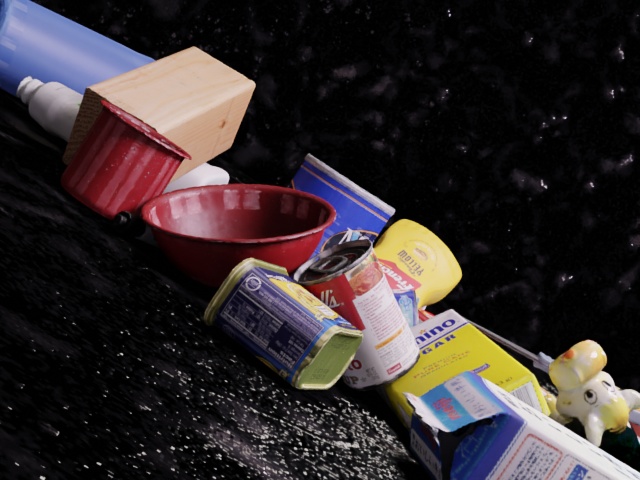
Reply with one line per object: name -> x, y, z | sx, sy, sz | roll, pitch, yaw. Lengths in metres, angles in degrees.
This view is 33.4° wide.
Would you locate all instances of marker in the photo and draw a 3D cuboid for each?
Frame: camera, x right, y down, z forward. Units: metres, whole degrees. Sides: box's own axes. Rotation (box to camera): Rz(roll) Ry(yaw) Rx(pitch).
marker -> -0.136, -0.001, 0.919 | 0.020, 0.020, 0.121 | 35, 4, 33

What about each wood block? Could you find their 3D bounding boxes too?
wood block -> -0.162, -0.124, 1.112 | 0.090, 0.091, 0.205 | 31, 30, 11

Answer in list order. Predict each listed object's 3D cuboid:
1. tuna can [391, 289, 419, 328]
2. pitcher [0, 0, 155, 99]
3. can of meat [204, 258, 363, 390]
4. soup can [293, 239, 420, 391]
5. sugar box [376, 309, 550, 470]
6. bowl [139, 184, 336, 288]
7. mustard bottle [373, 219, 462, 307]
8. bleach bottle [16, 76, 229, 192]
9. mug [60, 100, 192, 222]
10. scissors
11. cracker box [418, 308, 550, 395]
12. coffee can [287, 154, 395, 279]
tuna can -> 0.070, 0.087, 0.971 | 0.034, 0.086, 0.086 | 0, 4, 1
pitcher -> -0.337, -0.218, 1.362 | 0.242, 0.149, 0.145 | 25, 24, -44
can of meat -> -0.022, 0.062, 0.766 | 0.084, 0.057, 0.102 | 36, 4, 18
soup can -> 0.030, 0.059, 0.844 | 0.102, 0.068, 0.068 | 65, -5, -16
sugar box -> 0.100, 0.112, 0.843 | 0.048, 0.093, 0.176 | 68, -8, -19
bowl -> -0.068, 0.000, 0.886 | 0.162, 0.055, 0.162 | 2, 18, -1
mustard bottle -> 0.066, 0.052, 1.121 | 0.096, 0.058, 0.191 | 46, 44, 10
bleach bottle -> -0.230, -0.110, 1.207 | 0.251, 0.068, 0.102 | 32, 10, 9
mug -> -0.179, -0.068, 0.941 | 0.093, 0.081, 0.117 | 30, 5, -43
scissors -> 0.229, 0.123, 1.028 | 0.202, 0.016, 0.096 | 30, 8, 30
cracker box -> 0.159, 0.149, 1.084 | 0.164, 0.072, 0.213 | 37, 4, 29
coffee can -> -0.007, 0.001, 1.046 | 0.103, 0.140, 0.103 | 33, 4, -3
